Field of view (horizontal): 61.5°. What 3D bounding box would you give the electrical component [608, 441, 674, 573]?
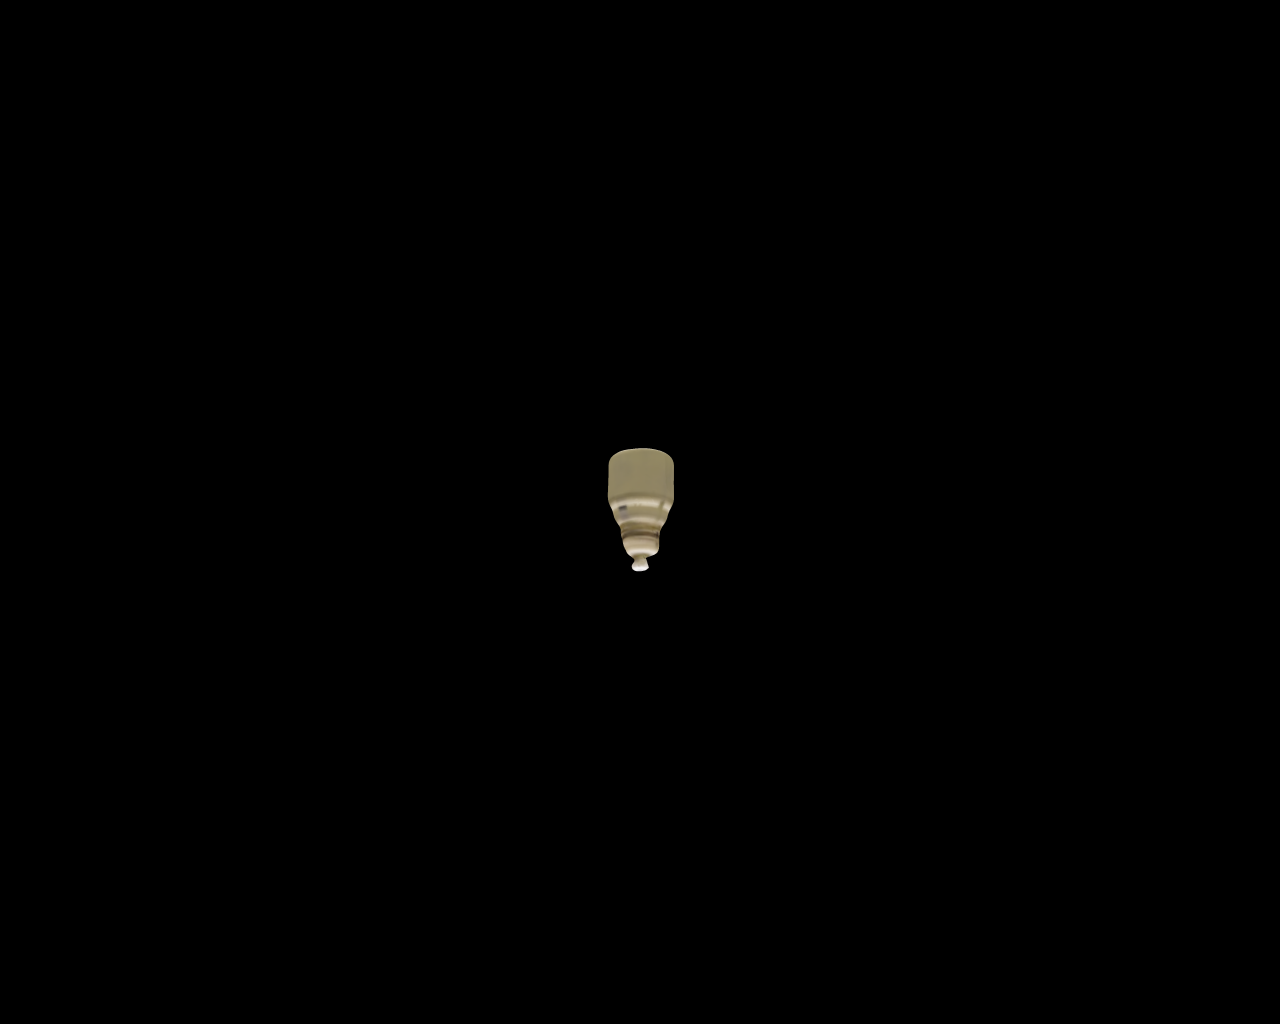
[{"bbox_3d":[0.001,-0.003,0.650,0.040,0.078,0.040,0,-15,0],"label":"electrical component"}]
